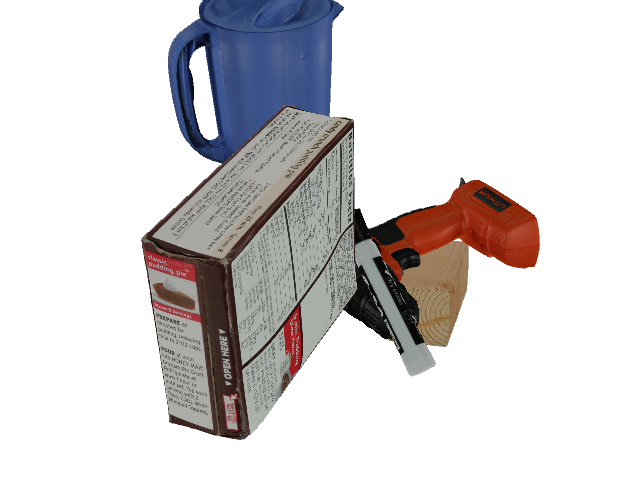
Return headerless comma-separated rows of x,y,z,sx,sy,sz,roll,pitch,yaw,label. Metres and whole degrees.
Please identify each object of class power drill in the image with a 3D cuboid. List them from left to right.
0.087,0.011,0.899,0.187,0.057,0.185,-14,30,-21,power drill

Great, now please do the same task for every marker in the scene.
0.041,0.031,0.700,0.020,0.121,0.020,-24,-15,-7,marker

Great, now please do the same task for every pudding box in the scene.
-0.023,0.010,0.429,0.039,0.090,0.113,12,37,21,pudding box

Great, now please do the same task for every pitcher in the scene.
-0.059,-0.133,1.101,0.149,0.243,0.145,7,35,13,pitcher

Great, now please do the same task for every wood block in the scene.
0.167,0.075,1.626,0.091,0.090,0.206,5,21,14,wood block
